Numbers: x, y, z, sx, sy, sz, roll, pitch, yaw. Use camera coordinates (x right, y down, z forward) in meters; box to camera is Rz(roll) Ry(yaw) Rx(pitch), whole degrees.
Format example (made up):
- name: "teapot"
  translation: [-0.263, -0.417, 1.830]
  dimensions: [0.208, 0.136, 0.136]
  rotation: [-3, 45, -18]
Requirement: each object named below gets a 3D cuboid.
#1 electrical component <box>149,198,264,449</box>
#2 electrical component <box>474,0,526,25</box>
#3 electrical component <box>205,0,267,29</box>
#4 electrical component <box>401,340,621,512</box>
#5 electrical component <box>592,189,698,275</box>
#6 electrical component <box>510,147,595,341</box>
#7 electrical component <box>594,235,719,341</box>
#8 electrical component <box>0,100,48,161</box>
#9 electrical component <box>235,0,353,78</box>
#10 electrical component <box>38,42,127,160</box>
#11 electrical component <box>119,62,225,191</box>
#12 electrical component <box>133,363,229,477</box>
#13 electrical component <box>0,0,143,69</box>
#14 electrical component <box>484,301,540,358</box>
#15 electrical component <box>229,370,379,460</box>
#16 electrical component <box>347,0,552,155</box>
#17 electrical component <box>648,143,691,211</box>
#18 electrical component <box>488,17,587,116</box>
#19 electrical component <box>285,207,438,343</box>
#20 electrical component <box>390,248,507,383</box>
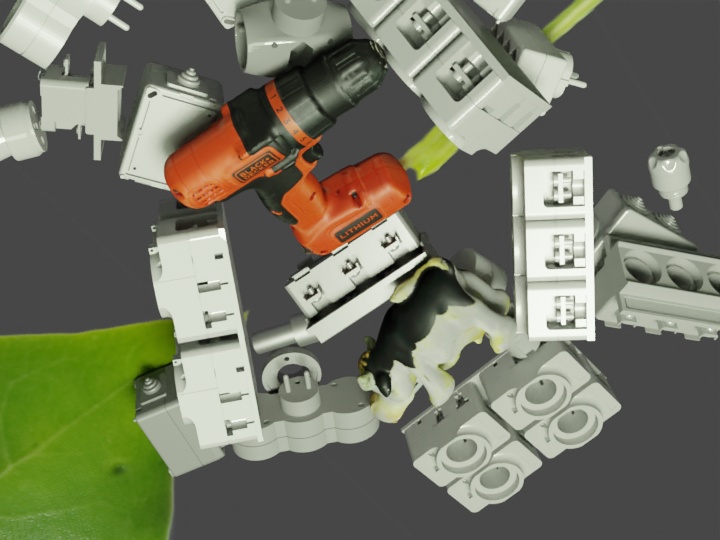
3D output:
- name: "electrical component"
  translation: [-0.127, 0.040, 0.887]
  dimensions: [0.060, 0.105, 0.186]
  rotation: [-10, 112, -5]
- name: "electrical component"
  translation: [0.102, -0.225, 0.793]
  dimensions: [0.062, 0.096, 0.061]
  rotation: [39, 108, 0]
- name: "electrical component"
  translation: [-0.073, -0.230, 0.769]
  dimensions: [0.096, 0.061, 0.061]
  rotation: [-24, 138, 12]
- name: "electrical component"
  translation: [0.149, 0.149, 1.058]
  dimensions: [0.186, 0.060, 0.105]
  rotation: [-39, 121, 15]
- name: "electrical component"
  translation: [0.239, -0.016, 0.976]
  dimensions: [0.100, 0.048, 0.099]
  rotation: [25, 115, -24]
- name: "electrical component"
  translation: [0.159, -0.023, 0.900]
  dimensions: [0.062, 0.089, 0.150]
  rotation: [-2, 101, 6]
- name: "electrical component"
  translation: [0.267, 0.020, 0.934]
  dimensions: [0.121, 0.078, 0.063]
  rotation: [9, 142, -16]
- name: "electrical component"
  translation: [-0.274, -0.104, 0.825]
  dimensions: [0.055, 0.045, 0.045]
  rotation: [-14, 124, -2]
- name: "electrical component"
  translation: [-0.045, -0.175, 0.755]
  dimensions: [0.077, 0.043, 0.079]
  rotation: [-7, 152, -16]
- name: "electrical component"
  translation: [-0.212, -0.130, 0.823]
  dimensions: [0.064, 0.042, 0.081]
  rotation: [3, 121, -8]
- name: "electrical component"
  translation: [-0.144, -0.116, 0.832]
  dimensions: [0.062, 0.061, 0.096]
  rotation: [14, 118, -19]
- name: "electrical component"
  translation: [-0.165, 0.129, 0.985]
  dimensions: [0.061, 0.061, 0.096]
  rotation: [-23, 124, 4]
- name: "electrical component"
  translation: [-0.193, -0.201, 0.774]
  dimensions: [0.074, 0.052, 0.138]
  rotation: [31, 112, -26]
- name: "electrical component"
  translation: [0.144, 0.057, 1.012]
  dimensions: [0.040, 0.040, 0.046]
  rotation: [-40, 127, 15]
- name: "electrical component"
  translation: [-0.054, 0.122, 0.979]
  dimensions: [0.138, 0.052, 0.073]
  rotation: [-10, 124, -4]
- name: "electrical component"
  translation: [0.058, -0.160, 0.777]
  dimensions: [0.062, 0.150, 0.089]
  rotation: [-42, 157, 18]
- name: "electrical component"
  translation: [0.276, -0.080, 0.951]
  dimensions: [0.035, 0.035, 0.061]
  rotation: [-21, 126, 3]
- name: "electrical component"
  translation: [0.142, -0.158, 0.846]
  dimensions: [0.076, 0.083, 0.047]
  rotation: [12, 119, -18]
- name: "electrical component"
  translation: [0.000, 0.000, 0.931]
  dimensions: [0.121, 0.078, 0.063]
  rotation: [-34, 100, 11]
- name: "electrical component"
  translation: [0.062, 0.035, 0.974]
  dimensions: [0.074, 0.052, 0.138]
  rotation: [28, 114, -25]
